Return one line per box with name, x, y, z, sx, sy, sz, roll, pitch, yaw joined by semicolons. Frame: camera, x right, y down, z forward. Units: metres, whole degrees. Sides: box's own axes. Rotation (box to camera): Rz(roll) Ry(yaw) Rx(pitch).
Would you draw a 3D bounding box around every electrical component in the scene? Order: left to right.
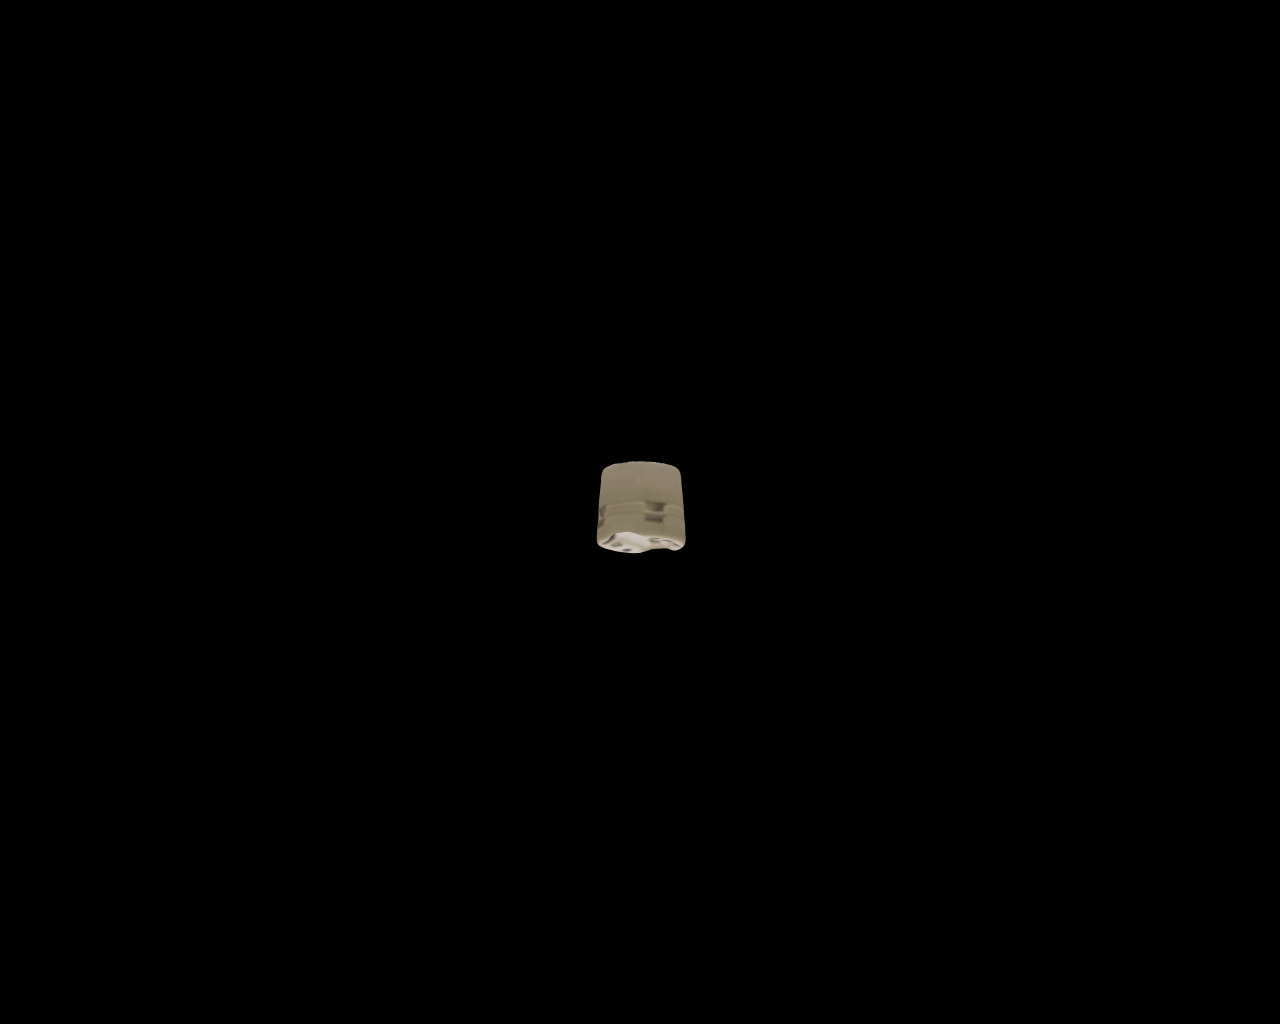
electrical component;0.001;-0.003;0.650;0.055;0.047;0.055;0;-13;0
